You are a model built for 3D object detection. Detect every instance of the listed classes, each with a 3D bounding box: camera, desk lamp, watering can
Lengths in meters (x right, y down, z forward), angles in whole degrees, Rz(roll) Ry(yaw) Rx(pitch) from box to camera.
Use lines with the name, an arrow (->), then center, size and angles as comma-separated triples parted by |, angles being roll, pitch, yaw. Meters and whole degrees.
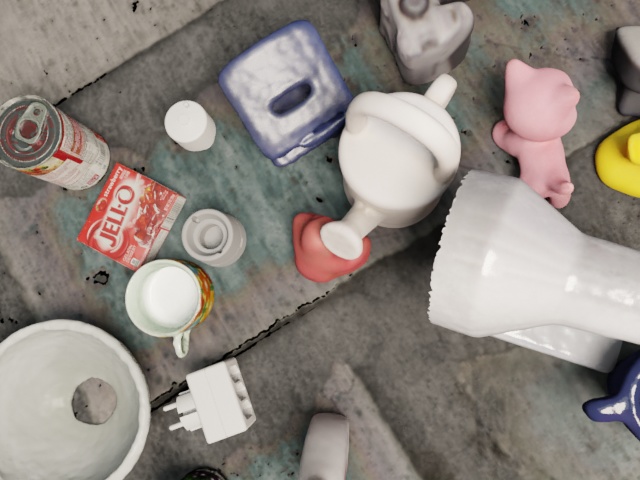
camera -> 0.119, -0.245, 0.541 | 0.137, 0.101, 0.143 | -20, 83, 2
desk lamp -> 0.182, 0.034, 0.450 | 0.203, 0.213, 0.118 | 17, 86, 6
watering can -> 0.064, -0.064, 0.479 | 0.101, 0.194, 0.173 | 11, 85, 6

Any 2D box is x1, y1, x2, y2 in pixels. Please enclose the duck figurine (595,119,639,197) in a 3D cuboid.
duck figurine -> 0.316, -0.082, 0.517 | 0.104, 0.086, 0.077 | -4, 84, 4

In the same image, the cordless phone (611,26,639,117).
cordless phone -> 0.342, -0.167, 0.474 | 0.147, 0.185, 0.094 | 3, 84, 5

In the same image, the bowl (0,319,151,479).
bowl -> -0.230, 0.157, 0.539 | 0.167, 0.075, 0.167 | 0, 84, 4

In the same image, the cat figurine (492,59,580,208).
cat figurine -> 0.199, -0.095, 0.511 | 0.067, 0.118, 0.128 | -12, 83, 3

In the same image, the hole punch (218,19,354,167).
hole punch -> -0.026, -0.137, 0.546 | 0.108, 0.091, 0.101 | -33, 82, 0

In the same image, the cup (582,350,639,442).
cup -> 0.275, 0.135, 0.493 | 0.117, 0.095, 0.092 | -9, 83, 4

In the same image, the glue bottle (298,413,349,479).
glue bottle -> 0.002, 0.195, 0.468 | 0.037, 0.173, 0.078 | 1, 84, 5

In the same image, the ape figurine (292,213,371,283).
ape figurine -> 0.005, 0.002, 0.528 | 0.078, 0.092, 0.076 | 44, 89, 8
